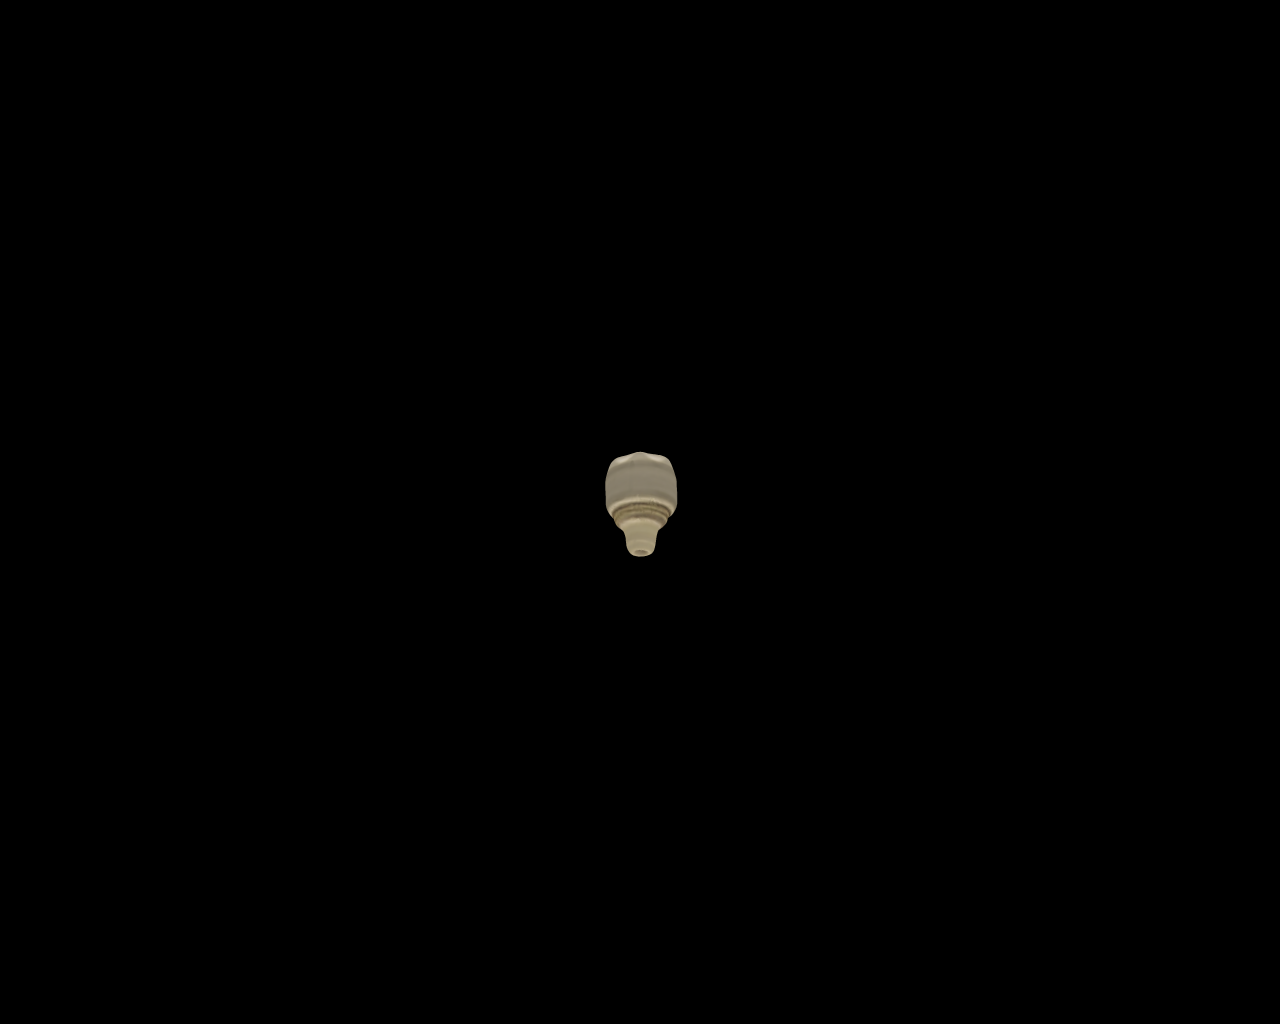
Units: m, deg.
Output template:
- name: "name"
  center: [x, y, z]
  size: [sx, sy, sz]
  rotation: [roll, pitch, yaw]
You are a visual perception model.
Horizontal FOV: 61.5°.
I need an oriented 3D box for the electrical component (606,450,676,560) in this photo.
- name: "electrical component"
  center: [0.001, -0.003, 0.650]
  size: [0.043, 0.062, 0.043]
  rotation: [0, -25, 0]
